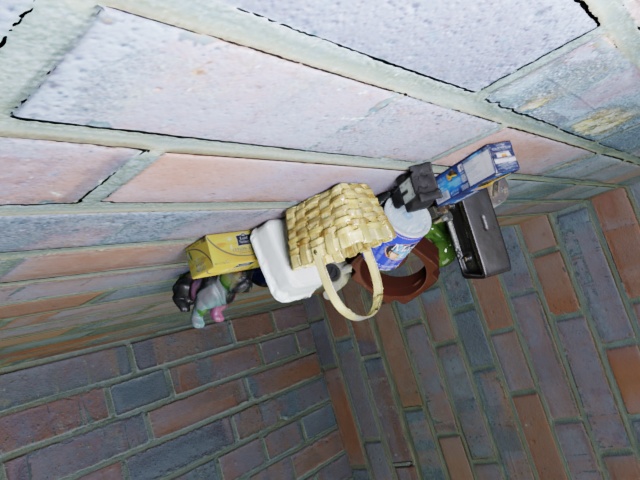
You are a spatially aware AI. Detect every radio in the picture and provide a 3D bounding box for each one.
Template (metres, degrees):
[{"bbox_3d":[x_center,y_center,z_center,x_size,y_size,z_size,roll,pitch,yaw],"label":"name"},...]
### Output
[{"bbox_3d":[0.351,-0.027,1.239,0.073,0.229,0.131,-14,176,-10],"label":"radio"}]

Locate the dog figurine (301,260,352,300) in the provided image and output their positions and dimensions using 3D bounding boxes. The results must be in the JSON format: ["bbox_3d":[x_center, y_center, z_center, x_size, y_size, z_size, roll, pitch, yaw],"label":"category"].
[{"bbox_3d":[0.032,0.075,1.428,0.173,0.121,0.190,0,-169,25],"label":"dog figurine"}]

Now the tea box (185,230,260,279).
[{"bbox_3d":[-0.177,0.026,1.106,0.169,0.068,0.098,-8,168,-41],"label":"tea box"}]

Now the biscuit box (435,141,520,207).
[{"bbox_3d":[0.299,-0.126,1.063,0.063,0.059,0.202,-13,171,-23],"label":"biscuit box"}]

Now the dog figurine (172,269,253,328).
[{"bbox_3d":[-0.255,0.095,1.320,0.108,0.192,0.219,2,126,-55],"label":"dog figurine"}]

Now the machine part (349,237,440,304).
[{"bbox_3d":[0.195,0.059,1.402,0.201,0.201,0.087,-43,-162,38],"label":"machine part"}]

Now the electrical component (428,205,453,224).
[{"bbox_3d":[0.244,-0.044,1.185,0.102,0.045,0.078,-26,166,29],"label":"electrical component"}]

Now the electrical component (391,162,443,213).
[{"bbox_3d":[0.178,-0.090,1.013,0.048,0.075,0.119,-14,167,-14],"label":"electrical component"}]

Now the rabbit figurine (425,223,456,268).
[{"bbox_3d":[0.329,-0.016,1.444,0.159,0.170,0.121,-21,171,29],"label":"rabbit figurine"}]

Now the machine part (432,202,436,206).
[{"bbox_3d":[0.182,-0.065,1.245,0.179,0.056,0.179,-16,170,-3],"label":"machine part"}]

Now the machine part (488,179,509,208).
[{"bbox_3d":[0.402,-0.106,1.327,0.079,0.079,0.243,-16,170,-2],"label":"machine part"}]

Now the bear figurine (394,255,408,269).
[{"bbox_3d":[0.192,0.011,1.621,0.132,0.120,0.195,27,169,37],"label":"bear figurine"}]

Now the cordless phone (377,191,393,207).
[{"bbox_3d":[0.079,-0.043,1.162,0.184,0.089,0.146,-36,170,2],"label":"cordless phone"}]

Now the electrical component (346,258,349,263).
[{"bbox_3d":[0.118,0.041,1.536,0.058,0.134,0.115,-15,-146,-28],"label":"electrical component"}]

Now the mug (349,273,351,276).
[{"bbox_3d":[0.045,0.067,1.649,0.081,0.107,0.109,-11,175,-24],"label":"mug"}]

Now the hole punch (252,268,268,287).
[{"bbox_3d":[-0.144,0.060,1.381,0.116,0.092,0.142,16,-162,39],"label":"hole punch"}]
